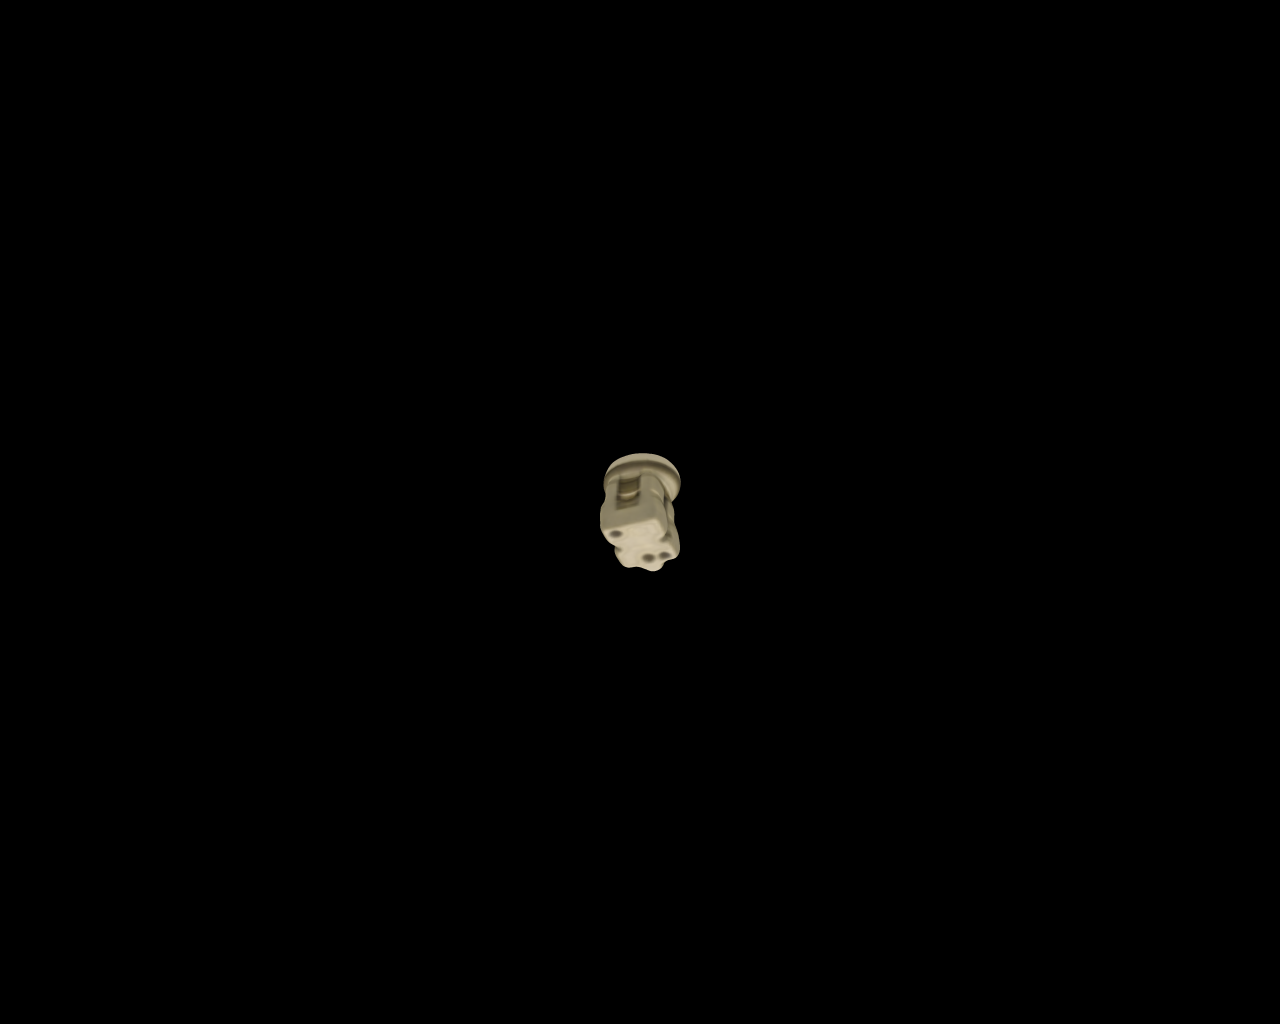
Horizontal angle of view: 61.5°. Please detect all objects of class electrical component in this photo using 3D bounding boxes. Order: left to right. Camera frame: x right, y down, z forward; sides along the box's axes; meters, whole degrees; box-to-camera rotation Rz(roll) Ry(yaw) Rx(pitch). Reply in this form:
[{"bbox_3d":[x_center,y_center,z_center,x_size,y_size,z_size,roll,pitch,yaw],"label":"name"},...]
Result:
[{"bbox_3d":[0.001,-0.003,0.650,0.048,0.055,0.066,-11,-39,14],"label":"electrical component"}]
